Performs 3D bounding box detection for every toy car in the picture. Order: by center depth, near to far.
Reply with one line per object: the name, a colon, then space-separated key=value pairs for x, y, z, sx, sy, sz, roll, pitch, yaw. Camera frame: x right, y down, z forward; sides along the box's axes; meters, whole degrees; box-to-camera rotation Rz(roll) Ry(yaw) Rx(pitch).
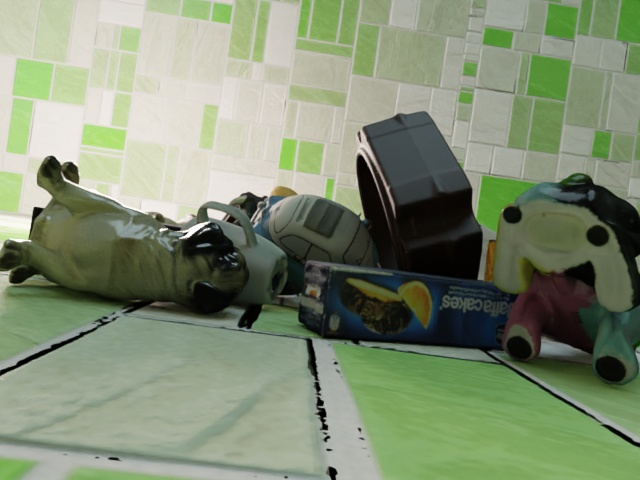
toy car: x=-0.001 y=-0.002 z=0.599 sx=0.162 sy=0.109 sz=0.103 roll=31 pitch=-32 yaw=-1

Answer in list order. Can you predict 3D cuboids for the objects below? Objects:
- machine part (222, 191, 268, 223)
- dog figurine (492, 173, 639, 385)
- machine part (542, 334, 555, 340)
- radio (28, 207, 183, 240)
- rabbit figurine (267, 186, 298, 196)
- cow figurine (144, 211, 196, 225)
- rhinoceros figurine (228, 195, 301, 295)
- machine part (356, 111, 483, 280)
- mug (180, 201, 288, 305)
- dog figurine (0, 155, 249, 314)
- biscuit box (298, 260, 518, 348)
machine part: x=-0.079 y=-0.007 z=0.882 sx=0.179 sy=0.056 sz=0.179 roll=32 pitch=23 yaw=-16
dog figurine: x=0.249 y=0.030 z=0.488 sx=0.109 sy=0.191 sz=0.219 roll=0 pitch=10 yaw=41
machine part: x=0.326 y=0.083 z=0.672 sx=0.079 sy=0.079 sz=0.243 roll=8 pitch=1 yaw=44
radio: x=-0.253 y=0.007 z=0.724 sx=0.230 sy=0.073 sz=0.131 roll=10 pitch=-1 yaw=-12
rabbit figurine: x=-0.068 y=-0.018 z=1.024 sx=0.163 sy=0.173 sz=0.121 roll=3 pitch=-6 yaw=27
cow figurine: x=-0.214 y=0.004 z=0.879 sx=0.195 sy=0.085 sz=0.127 roll=17 pitch=11 yaw=-7
rhinoceros figurine: x=-0.073 y=0.005 z=0.719 sx=0.112 sy=0.073 sz=0.190 roll=-14 pitch=38 yaw=-8
machine part: x=0.105 y=-0.025 z=0.617 sx=0.087 sy=0.201 sz=0.201 roll=-13 pitch=-40 yaw=-3
mug: x=-0.087 y=0.015 z=0.555 sx=0.107 sy=0.109 sz=0.081 roll=17 pitch=27 yaw=17
dog figurine: x=-0.172 y=0.016 z=0.505 sx=0.190 sy=0.121 sz=0.172 roll=23 pitch=-1 yaw=-17
biscuit box: x=0.086 y=0.060 z=0.490 sx=0.203 sy=0.059 sz=0.063 roll=7 pitch=0 yaw=-21
